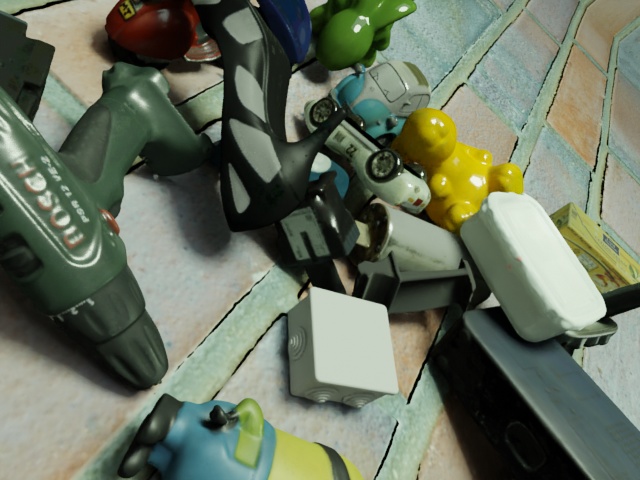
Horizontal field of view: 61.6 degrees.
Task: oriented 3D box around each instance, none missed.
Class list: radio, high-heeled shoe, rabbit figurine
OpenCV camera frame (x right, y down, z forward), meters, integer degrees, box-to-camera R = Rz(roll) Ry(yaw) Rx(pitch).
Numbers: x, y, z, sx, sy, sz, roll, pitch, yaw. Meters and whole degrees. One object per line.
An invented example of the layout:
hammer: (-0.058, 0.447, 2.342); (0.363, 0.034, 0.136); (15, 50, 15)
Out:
radio: (0.225, 0.171, 0.543); (0.131, 0.073, 0.230); (2, 39, -37)
high-heeled shoe: (-0.087, -0.129, 0.487); (0.249, 0.145, 0.086); (49, 4, 16)
rabbit figurine: (0.158, -0.104, 0.682); (0.173, 0.122, 0.162); (45, 9, -38)
rabbit figurine: (0.058, -0.296, 0.750); (0.121, 0.159, 0.170); (43, 43, -20)

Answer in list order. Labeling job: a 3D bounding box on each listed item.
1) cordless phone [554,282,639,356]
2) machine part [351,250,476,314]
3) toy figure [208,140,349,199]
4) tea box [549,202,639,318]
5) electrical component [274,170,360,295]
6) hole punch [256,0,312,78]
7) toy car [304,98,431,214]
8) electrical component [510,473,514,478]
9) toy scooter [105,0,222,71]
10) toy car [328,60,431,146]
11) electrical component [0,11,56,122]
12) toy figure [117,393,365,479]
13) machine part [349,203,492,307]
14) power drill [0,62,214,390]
cordless phone: (0.342, 0.087, 0.666); (0.146, 0.184, 0.089); (4, 62, -38)
machine part: (0.096, 0.049, 0.552); (0.139, 0.084, 0.039); (0, 36, -18)
toy figure: (-0.044, -0.079, 0.576); (0.154, 0.057, 0.064); (17, 12, -27)
tea box: (0.398, 0.037, 0.812); (0.169, 0.098, 0.068); (42, 43, -8)
electrical component: (-0.001, -0.002, 0.530); (0.119, 0.075, 0.048); (63, 31, -20)
hole punch: (-0.057, -0.288, 0.699); (0.115, 0.092, 0.142); (31, 41, -22)
toy car: (0.052, -0.105, 0.638); (0.073, 0.056, 0.202); (14, 28, -52)
electrical component: (0.202, 0.259, 0.531); (0.102, 0.045, 0.078); (-43, 119, -45)
toy scooter: (-0.129, -0.243, 0.570); (0.184, 0.135, 0.075); (-17, 72, -43)
toy car: (0.101, -0.194, 0.743); (0.161, 0.103, 0.109); (-15, 71, -42)
electrical component: (-0.281, -0.133, 0.423); (0.115, 0.058, 0.134); (18, 50, -31)
toy figure: (-0.043, 0.165, 0.375); (0.180, 0.082, 0.089); (34, 46, -11)
machine part: (0.120, 0.019, 0.617); (0.243, 0.079, 0.079); (19, 49, -27)
power drill: (-0.160, -0.030, 0.413); (0.231, 0.086, 0.207); (56, 37, -27)
